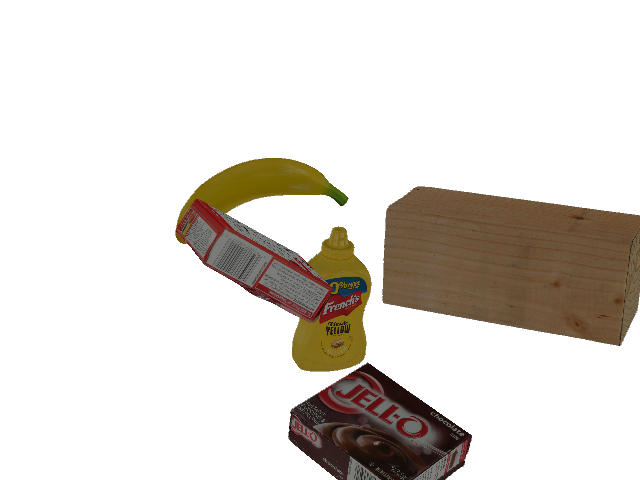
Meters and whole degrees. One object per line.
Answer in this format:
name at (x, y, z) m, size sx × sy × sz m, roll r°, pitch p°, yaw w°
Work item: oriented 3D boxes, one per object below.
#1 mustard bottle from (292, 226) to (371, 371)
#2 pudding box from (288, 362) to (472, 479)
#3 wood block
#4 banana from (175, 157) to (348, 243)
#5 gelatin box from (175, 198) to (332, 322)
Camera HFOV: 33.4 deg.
mustard bottle at (0.017, 0.073, 1.368) m, size 0.096 × 0.192 × 0.058 m, roll -4°, pitch 25°, yaw -19°
pudding box at (0.045, 0.152, 0.825) m, size 0.114 × 0.039 × 0.089 m, roll 34°, pitch 43°, yaw 32°
wood block at (0.166, 0.017, 0.920) m, size 0.206 × 0.090 × 0.090 m, roll 9°, pitch 19°, yaw 23°
banana at (-0.073, -0.042, 1.049) m, size 0.198 × 0.069 × 0.037 m, roll -12°, pitch 20°, yaw 28°
gelatin box at (-0.043, 0.013, 0.691) m, size 0.089 × 0.030 × 0.073 m, roll 31°, pitch 4°, yaw -27°
